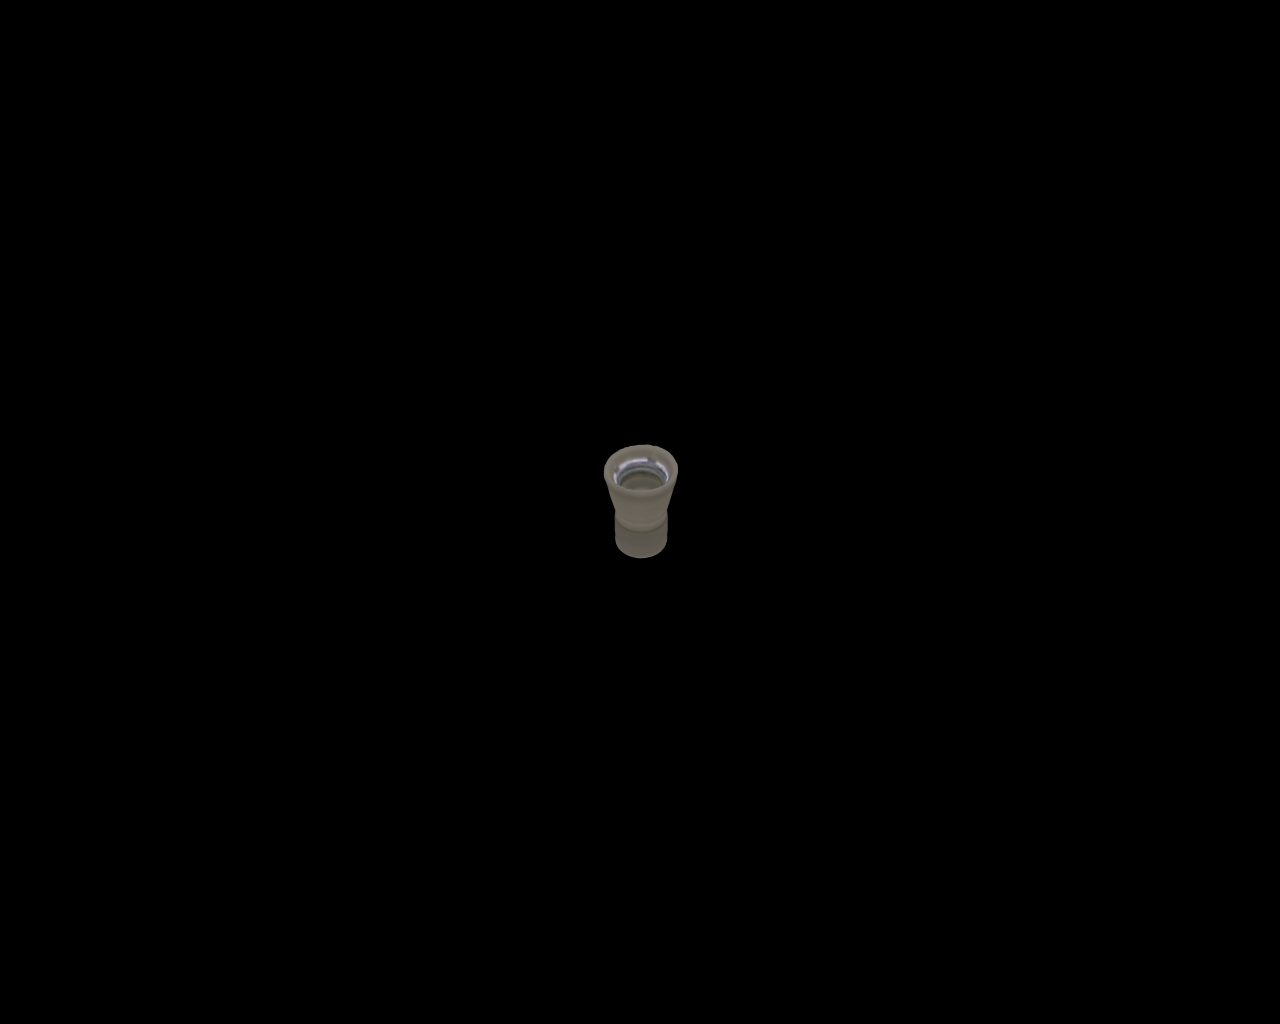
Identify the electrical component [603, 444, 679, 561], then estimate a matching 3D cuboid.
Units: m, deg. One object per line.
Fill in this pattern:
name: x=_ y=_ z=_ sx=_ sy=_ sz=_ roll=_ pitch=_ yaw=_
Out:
electrical component: x=0.001 y=-0.003 z=0.650 sx=0.044 sy=0.065 sz=0.044 roll=0 pitch=43 yaw=0
